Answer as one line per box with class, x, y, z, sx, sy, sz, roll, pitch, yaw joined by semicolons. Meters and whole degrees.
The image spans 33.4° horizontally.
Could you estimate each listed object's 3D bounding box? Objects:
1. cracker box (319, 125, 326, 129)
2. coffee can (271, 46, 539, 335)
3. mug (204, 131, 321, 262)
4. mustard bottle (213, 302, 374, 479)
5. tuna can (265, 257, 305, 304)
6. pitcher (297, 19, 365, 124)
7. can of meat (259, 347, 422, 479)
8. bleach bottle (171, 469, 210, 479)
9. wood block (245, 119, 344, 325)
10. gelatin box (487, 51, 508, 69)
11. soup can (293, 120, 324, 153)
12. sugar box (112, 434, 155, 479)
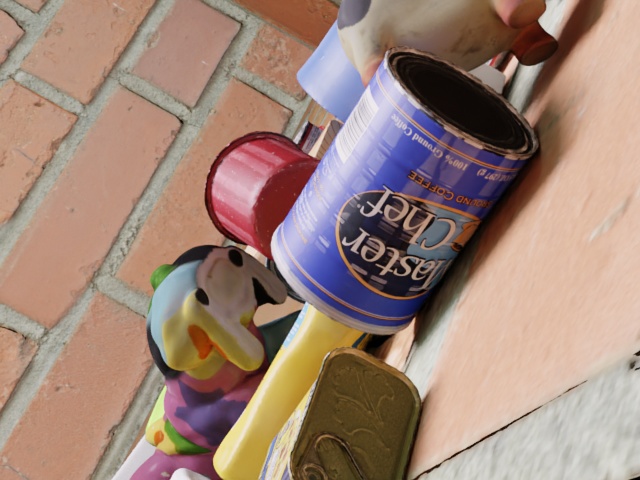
cracker box;-0.020;-0.032;1.313;0.214;0.072;0.164;-61;6;6
coffee can;0.048;-0.028;0.635;0.140;0.102;0.102;-57;7;28
mug;-0.021;-0.024;0.809;0.093;0.117;0.082;-56;31;-1
mustard bottle;-0.002;0.082;0.732;0.191;0.058;0.096;-61;-8;-3
tuna can;-0.002;0.018;0.896;0.086;0.086;0.033;-54;11;47
pitcher;0.101;-0.195;0.913;0.243;0.149;0.144;-55;-7;20
can of meat;0.003;0.120;0.552;0.084;0.057;0.102;-58;6;40
bleach bottle;-0.131;0.300;0.788;0.251;0.068;0.103;-64;6;-9
wood block;-0.006;0.001;0.977;0.206;0.090;0.090;-53;10;47
gelatin box;0.105;-0.150;0.834;0.089;0.073;0.030;-60;-17;14
soup can;0.015;-0.061;1.026;0.068;0.102;0.068;-60;7;11
sugar box;-0.174;0.260;1.123;0.093;0.048;0.176;-54;-10;-21
